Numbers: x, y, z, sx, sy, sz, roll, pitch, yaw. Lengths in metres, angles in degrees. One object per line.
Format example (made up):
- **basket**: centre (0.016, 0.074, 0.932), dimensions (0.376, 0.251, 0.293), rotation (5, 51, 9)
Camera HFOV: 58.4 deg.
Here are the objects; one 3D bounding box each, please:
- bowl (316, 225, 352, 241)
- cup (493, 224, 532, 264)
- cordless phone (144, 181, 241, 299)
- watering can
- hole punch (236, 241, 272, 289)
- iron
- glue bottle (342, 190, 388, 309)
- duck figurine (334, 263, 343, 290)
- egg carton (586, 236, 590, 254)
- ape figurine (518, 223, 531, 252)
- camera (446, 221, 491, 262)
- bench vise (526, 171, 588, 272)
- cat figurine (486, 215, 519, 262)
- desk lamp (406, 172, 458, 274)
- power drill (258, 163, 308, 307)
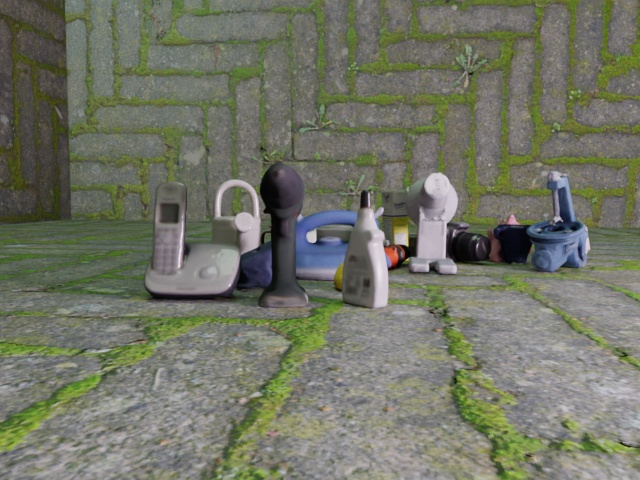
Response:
- **bowl**: centre (0.056, 0.000, 1.610), dimensions (0.167, 0.075, 0.167), rotation (0, 5, 0)
- **cup**: centre (0.468, 0.011, 1.393), dimensions (0.118, 0.095, 0.091), rotation (-2, 5, -29)
- **cordless phone**: centre (-0.199, 0.000, 0.904), dimensions (0.147, 0.185, 0.094), rotation (1, 5, 3)
- **watering can**: centre (-0.167, -0.026, 1.171), dimensions (0.101, 0.194, 0.172), rotation (-4, 6, -39)
- **hole punch**: centre (-0.105, 0.038, 1.022), dimensions (0.101, 0.091, 0.108), rotation (0, 5, -10)
- **iron**: centre (0.010, 0.004, 1.141), dimensions (0.258, 0.141, 0.118), rotation (1, 5, 1)
- **glue bottle**: centre (0.068, 0.012, 0.858), dimensions (0.037, 0.173, 0.077), rotation (-4, 6, -40)
- **duck figurine**: centre (0.066, 0.044, 0.993), dimensions (0.078, 0.086, 0.104), rotation (-3, 6, -32)
- **egg carton**: centre (0.649, 0.015, 1.514), dimensions (0.107, 0.069, 0.150), rotation (1, 5, 12)
- **ape figurine**: centre (0.528, 0.001, 1.537), dimensions (0.077, 0.092, 0.076), rotation (3, 5, 25)
- **camera**: centre (0.335, 0.006, 1.398), dimensions (0.144, 0.101, 0.136), rotation (-3, 6, -36)
- **bench vise**: centre (0.538, -0.044, 1.297), dimensions (0.121, 0.220, 0.208), rotation (3, 5, 29)
- **cat figurine**: centre (0.470, -0.007, 1.463), dimensions (0.128, 0.118, 0.067), rotation (-2, 6, -31)
- **desk lamp**: centre (0.253, -0.041, 1.278), dimensions (0.118, 0.213, 0.203), rotation (1, 5, 6)
- **power drill**: centre (-0.055, -0.008, 0.871), dimensions (0.075, 0.208, 0.229), rotation (0, 5, -2)
